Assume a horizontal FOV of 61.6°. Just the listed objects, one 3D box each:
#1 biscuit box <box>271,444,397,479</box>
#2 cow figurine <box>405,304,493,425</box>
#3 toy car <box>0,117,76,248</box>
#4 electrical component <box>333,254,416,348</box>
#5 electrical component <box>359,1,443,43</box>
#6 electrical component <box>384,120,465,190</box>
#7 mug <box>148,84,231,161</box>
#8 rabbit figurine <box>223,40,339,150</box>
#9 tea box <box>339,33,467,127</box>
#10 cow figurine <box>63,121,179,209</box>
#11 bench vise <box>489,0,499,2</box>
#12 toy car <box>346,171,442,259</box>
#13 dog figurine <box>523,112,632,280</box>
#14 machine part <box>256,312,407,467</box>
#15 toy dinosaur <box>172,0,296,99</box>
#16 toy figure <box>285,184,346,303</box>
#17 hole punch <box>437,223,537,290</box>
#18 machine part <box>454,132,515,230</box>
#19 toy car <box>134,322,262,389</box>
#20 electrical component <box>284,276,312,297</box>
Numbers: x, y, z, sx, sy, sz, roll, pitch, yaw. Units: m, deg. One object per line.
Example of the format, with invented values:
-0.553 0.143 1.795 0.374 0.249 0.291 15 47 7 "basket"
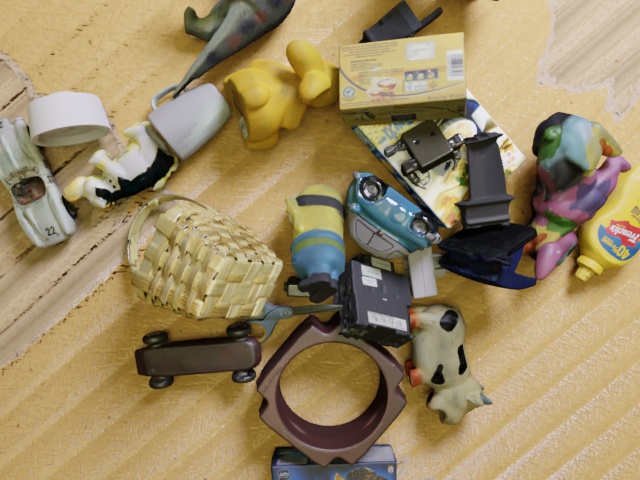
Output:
0.022 0.378 0.877 0.203 0.059 0.062 -1 97 -2 "biscuit box"
0.201 0.197 0.855 0.127 0.085 0.194 -4 96 5 "cow figurine"
-0.437 -0.087 0.809 0.073 0.056 0.201 -23 97 1 "toy car"
0.080 0.087 0.813 0.115 0.134 0.058 20 141 -28 "electrical component"
0.120 -0.316 0.794 0.119 0.075 0.047 -37 97 6 "electrical component"
0.153 -0.123 0.767 0.102 0.045 0.078 -34 68 0 "electrical component"
-0.194 -0.188 0.802 0.107 0.080 0.110 -36 70 -6 "mug"
-0.041 -0.222 0.775 0.173 0.162 0.122 -17 85 -18 "rabbit figurine"
0.113 -0.217 0.740 0.170 0.068 0.098 -1 80 13 "tea box"
-0.298 -0.095 0.810 0.167 0.068 0.098 -39 102 4 "cow figurine"
0.147 -0.414 0.752 0.241 0.223 0.128 28 114 27 "bench vise"
0.097 -0.025 0.802 0.162 0.109 0.103 40 100 12 "toy car"
0.348 -0.055 0.799 0.191 0.109 0.219 26 97 -42 "dog figurine"
0.017 0.232 0.848 0.201 0.087 0.201 39 95 -5 "machine part"
-0.088 -0.386 0.762 0.192 0.131 0.404 11 101 -3 "toy dinosaur"
0.000 0.000 0.789 0.089 0.082 0.180 -7 52 -1 "toy figure"
0.250 0.032 0.799 0.116 0.142 0.092 -22 116 -29 "hole punch"
0.236 -0.086 0.776 0.084 0.039 0.138 -4 99 3 "machine part"
-0.191 0.182 0.848 0.202 0.053 0.089 -7 100 7 "toy car"
-0.024 0.073 0.823 0.063 0.094 0.021 2 101 -3 "electrical component"
